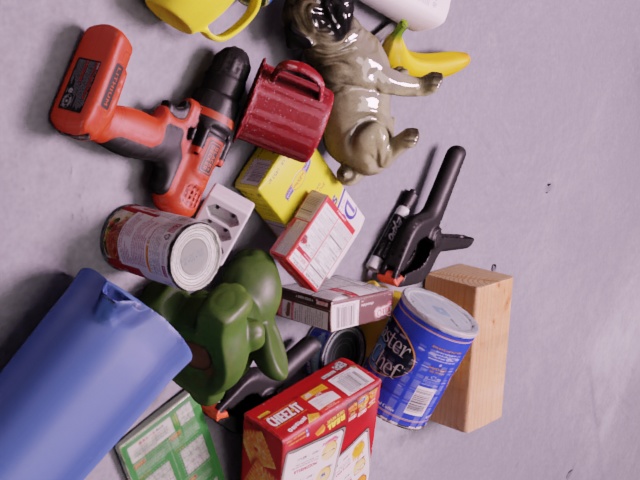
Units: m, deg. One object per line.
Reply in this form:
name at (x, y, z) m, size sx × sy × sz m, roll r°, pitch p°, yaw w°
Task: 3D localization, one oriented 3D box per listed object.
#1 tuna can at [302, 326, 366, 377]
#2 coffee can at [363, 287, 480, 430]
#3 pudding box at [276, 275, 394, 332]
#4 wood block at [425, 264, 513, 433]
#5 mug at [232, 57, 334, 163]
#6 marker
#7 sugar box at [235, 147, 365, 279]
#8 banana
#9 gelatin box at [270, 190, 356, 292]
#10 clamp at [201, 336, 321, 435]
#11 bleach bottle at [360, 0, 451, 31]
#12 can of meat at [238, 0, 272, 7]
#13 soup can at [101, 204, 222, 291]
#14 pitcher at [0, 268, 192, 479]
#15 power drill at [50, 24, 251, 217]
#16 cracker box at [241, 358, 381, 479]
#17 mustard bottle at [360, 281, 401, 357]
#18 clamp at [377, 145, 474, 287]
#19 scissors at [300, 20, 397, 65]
tuna can at (0.018, 0.138, 1.308) m, size 0.085 × 0.034 × 0.086 m, roll -17°, pitch 113°, yaw -45°
coffee can at (0.115, 0.142, 1.288) m, size 0.102 × 0.103 × 0.140 m, roll 5°, pitch 117°, yaw -49°
pudding box at (0.018, 0.073, 1.246) m, size 0.113 × 0.090 × 0.039 m, roll -6°, pitch 104°, yaw -47°
wood block at (0.198, 0.148, 1.473) m, size 0.090 × 0.091 × 0.206 m, roll -12°, pitch 110°, yaw -46°
mug at (-0.033, -0.137, 1.092) m, size 0.117 × 0.081 × 0.093 m, roll 119°, pitch -12°, yaw -46°
marker at (0.093, -0.014, 1.362) m, size 0.020 × 0.020 × 0.121 m, roll 46°, pitch 66°, yaw -45°
sugar box at (-0.018, -0.042, 1.207) m, size 0.093 × 0.048 × 0.176 m, roll -58°, pitch 135°, yaw -19°
banana at (0.121, -0.219, 1.303) m, size 0.197 × 0.070 × 0.037 m, roll 3°, pitch 63°, yaw -61°
gelatin box at (-0.008, 0.002, 1.176) m, size 0.089 × 0.030 × 0.073 m, roll -56°, pitch 139°, yaw -15°
clamp at (-0.065, 0.186, 1.226) m, size 0.171 × 0.039 × 0.120 m, roll -18°, pitch 117°, yaw -41°
bleach bottle at (0.051, -0.322, 1.193) m, size 0.250 × 0.068 × 0.102 m, roll 19°, pitch 73°, yaw -45°
can of meat at (-0.059, -0.299, 1.079) m, size 0.083 × 0.058 × 0.102 m, roll -49°, pitch 132°, yaw -26°
soup can at (-0.152, 0.007, 1.024) m, size 0.068 × 0.102 × 0.068 m, roll -17°, pitch 113°, yaw -46°
pitcher at (-0.237, 0.159, 0.965) m, size 0.242 × 0.145 × 0.149 m, roll -52°, pitch 122°, yaw -21°
power drill at (-0.153, -0.131, 1.019) m, size 0.187 × 0.057 × 0.184 m, roll 29°, pitch 79°, yaw -49°
cracker box at (-0.015, 0.263, 1.247) m, size 0.163 × 0.072 × 0.214 m, roll -26°, pitch 133°, yaw -40°
mustard bottle at (0.096, 0.122, 1.373) m, size 0.096 × 0.058 × 0.191 m, roll -45°, pitch 131°, yaw -20°
clamp at (0.141, -0.017, 1.386) m, size 0.209 × 0.036 × 0.164 m, roll -39°, pitch 134°, yaw -41°
scissors at (0.038, -0.230, 1.240) m, size 0.201 × 0.016 × 0.096 m, roll -56°, pitch 136°, yaw -22°
